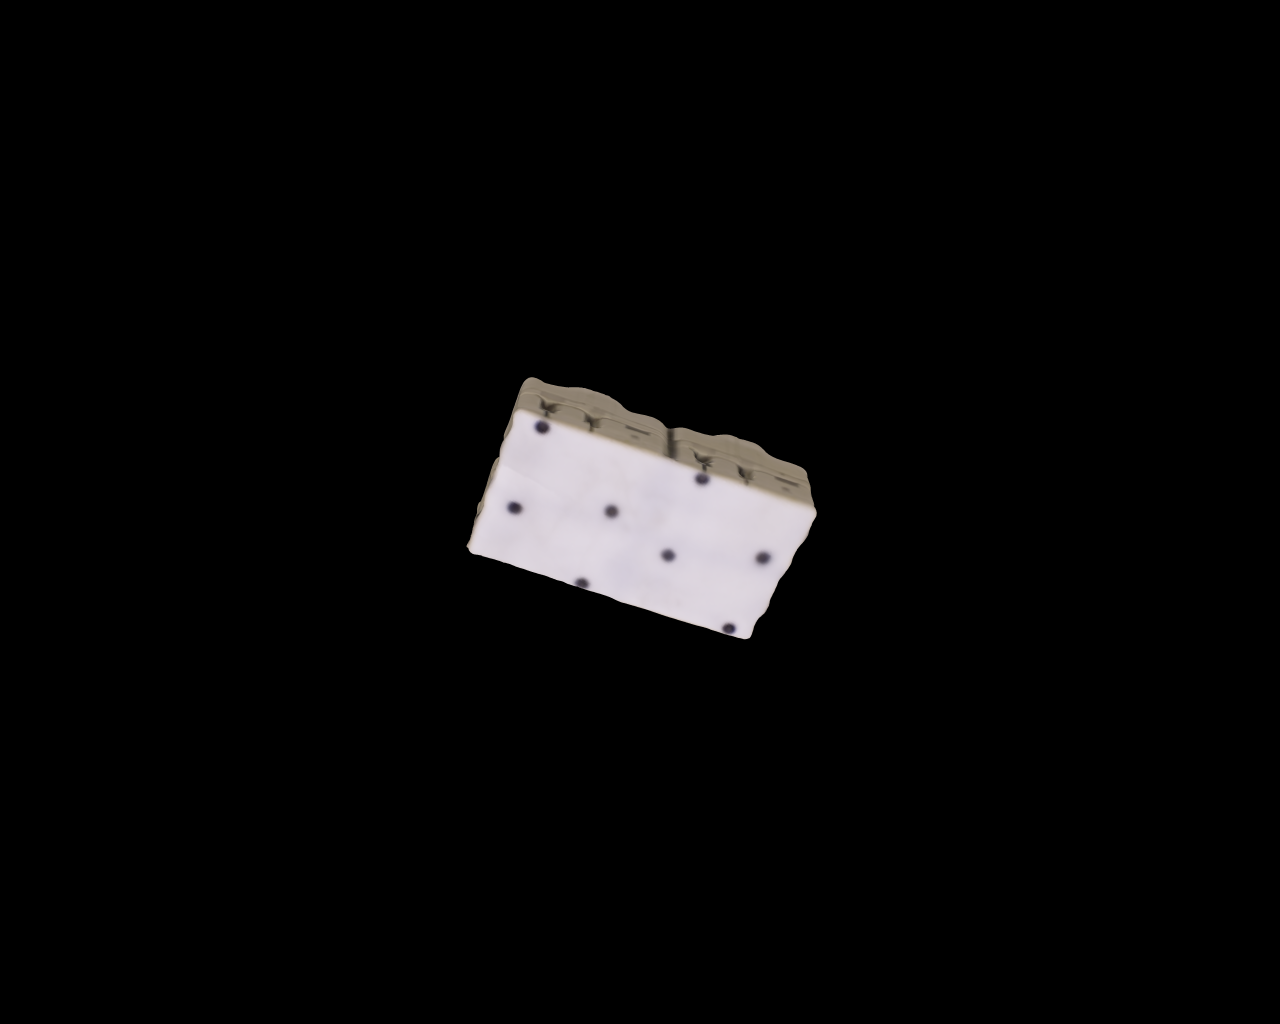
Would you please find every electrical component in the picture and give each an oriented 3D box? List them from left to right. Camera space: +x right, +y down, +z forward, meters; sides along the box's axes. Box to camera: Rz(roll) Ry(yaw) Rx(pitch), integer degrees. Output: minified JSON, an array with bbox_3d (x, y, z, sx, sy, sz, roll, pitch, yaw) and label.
[{"bbox_3d":[0.001,-0.003,0.650,0.186,0.105,0.060,18,29,-10],"label":"electrical component"}]
